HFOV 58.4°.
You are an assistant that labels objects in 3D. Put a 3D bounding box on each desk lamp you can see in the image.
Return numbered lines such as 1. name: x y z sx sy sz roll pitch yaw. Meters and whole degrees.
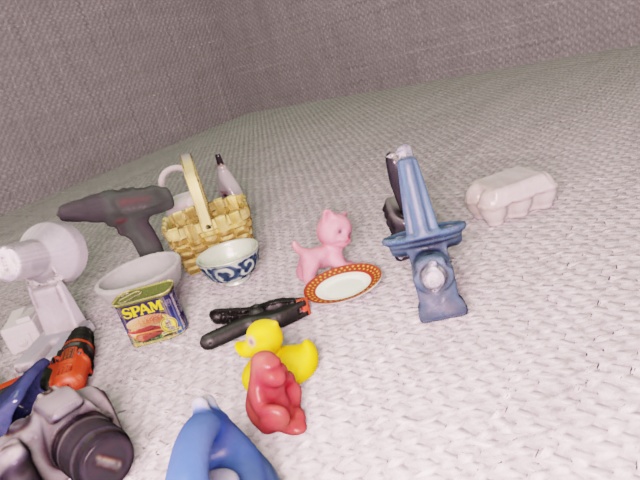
1. desk lamp: -0.484 0.086 1.012 0.118 0.214 0.203 -14 20 6

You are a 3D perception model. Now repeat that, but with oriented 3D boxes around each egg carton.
1. egg carton: 0.340 -0.081 1.025 0.150 0.069 0.107 -20 20 -9

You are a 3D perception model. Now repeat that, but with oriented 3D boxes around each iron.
1. iron: -0.092 0.211 0.487 0.118 0.142 0.258 -17 20 -1

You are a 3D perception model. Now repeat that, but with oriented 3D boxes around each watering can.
1. watering can: -0.312 -0.084 1.353 0.172 0.194 0.101 2 27 40

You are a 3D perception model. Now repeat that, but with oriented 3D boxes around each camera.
1. camera: -0.284 0.231 0.642 0.136 0.101 0.143 5 29 45

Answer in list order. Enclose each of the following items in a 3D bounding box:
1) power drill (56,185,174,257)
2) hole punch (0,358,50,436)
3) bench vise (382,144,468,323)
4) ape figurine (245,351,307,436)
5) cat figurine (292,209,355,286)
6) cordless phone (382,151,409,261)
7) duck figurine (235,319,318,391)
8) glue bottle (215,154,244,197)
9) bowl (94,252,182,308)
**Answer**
1. power drill: -0.411 -0.015 1.229 0.230 0.209 0.075 -25 22 -22
2. hole punch: -0.408 0.225 0.768 0.101 0.091 0.108 -15 20 3
3. bench vise: 0.151 -0.015 0.776 0.121 0.220 0.207 -19 20 -7
4. ape figurine: -0.053 0.167 0.644 0.076 0.092 0.078 -3 24 32
5. cat figurine: 0.009 0.004 0.987 0.128 0.118 0.067 -24 22 -20
6. cordless phone: 0.148 -0.073 0.982 0.094 0.185 0.147 -16 20 2
7. duck figurine: -0.059 0.140 0.729 0.104 0.086 0.077 -16 20 2
8. glue bottle: -0.236 -0.138 1.467 0.077 0.173 0.037 4 28 43
9. bowl: -0.333 0.090 1.089 0.167 0.075 0.167 -14 20 6
